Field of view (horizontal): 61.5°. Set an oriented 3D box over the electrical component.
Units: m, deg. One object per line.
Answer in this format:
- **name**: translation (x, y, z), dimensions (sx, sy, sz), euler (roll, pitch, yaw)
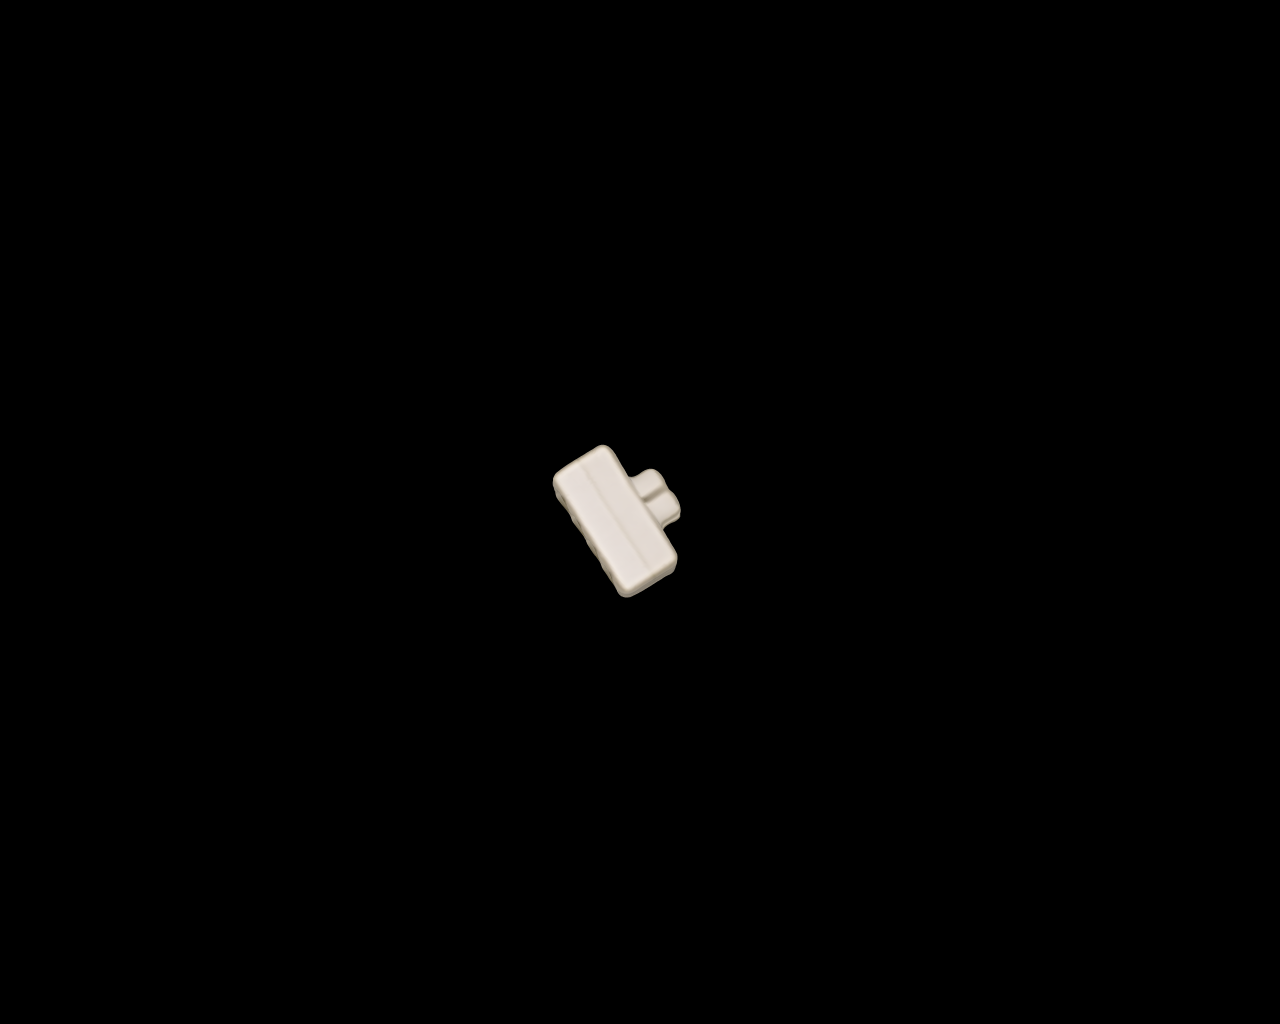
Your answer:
- **electrical component**: translation (0.001, -0.003, 0.650), dimensions (0.076, 0.083, 0.047), euler (-31, -7, -5)
